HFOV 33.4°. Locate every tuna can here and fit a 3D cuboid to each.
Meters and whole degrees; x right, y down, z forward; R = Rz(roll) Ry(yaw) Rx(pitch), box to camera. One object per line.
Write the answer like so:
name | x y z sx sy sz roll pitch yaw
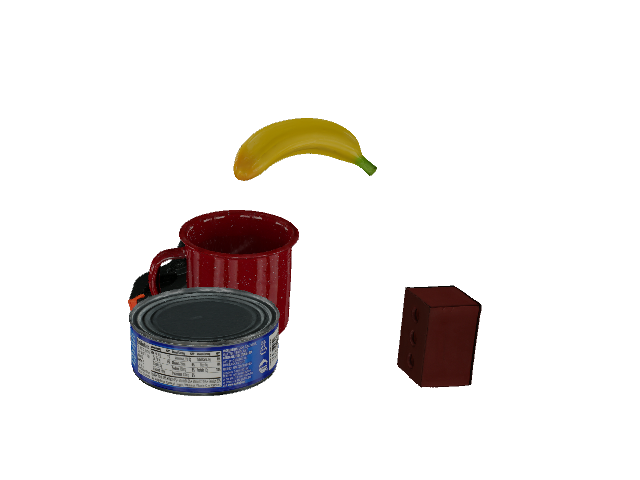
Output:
tuna can | -0.066 0.057 0.613 0.086 0.034 0.086 1 18 0

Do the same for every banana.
banana | -0.022 -0.096 1.100 0.197 0.037 0.070 -7 49 -43

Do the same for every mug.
mug | -0.076 0.031 0.838 0.117 0.081 0.093 -4 24 -14

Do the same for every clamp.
clamp | -0.145 0.040 1.205 0.120 0.039 0.171 -1 29 30

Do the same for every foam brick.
foam brick | 0.104 0.084 0.943 0.051 0.078 0.053 -2 18 -22
